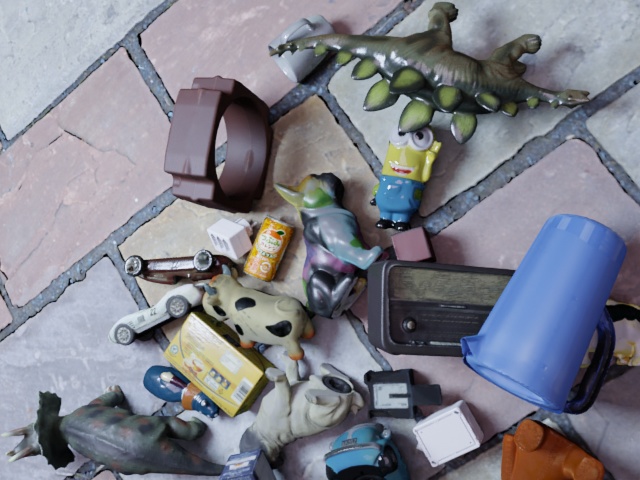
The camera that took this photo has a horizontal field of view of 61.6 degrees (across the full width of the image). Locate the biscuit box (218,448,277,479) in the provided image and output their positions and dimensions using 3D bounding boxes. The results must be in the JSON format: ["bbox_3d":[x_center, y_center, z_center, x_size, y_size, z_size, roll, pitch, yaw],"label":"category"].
[{"bbox_3d":[-0.086,0.428,0.839,0.063,0.059,0.202,-17,105,14],"label":"biscuit box"}]

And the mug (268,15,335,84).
[{"bbox_3d":[-0.028,-0.342,0.925,0.107,0.109,0.081,-41,70,-5],"label":"mug"}]

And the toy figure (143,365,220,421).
[{"bbox_3d":[-0.237,0.264,0.940,0.155,0.064,0.058,17,74,18],"label":"toy figure"}]

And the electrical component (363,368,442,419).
[{"bbox_3d":[0.130,0.238,0.841,0.119,0.047,0.075,-10,82,15],"label":"electrical component"}]

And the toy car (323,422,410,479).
[{"bbox_3d":[0.081,0.333,0.813,0.109,0.103,0.161,-22,119,23],"label":"toy car"}]

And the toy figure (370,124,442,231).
[{"bbox_3d":[0.132,-0.105,0.861,0.082,0.089,0.180,10,97,-10],"label":"toy figure"}]

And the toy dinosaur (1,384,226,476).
[{"bbox_3d":[-0.332,0.334,0.895,0.405,0.192,0.131,5,88,18],"label":"toy dinosaur"}]

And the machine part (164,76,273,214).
[{"bbox_3d":[-0.163,-0.152,0.890,0.087,0.201,0.201,7,87,19],"label":"machine part"}]

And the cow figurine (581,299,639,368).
[{"bbox_3d":[0.375,0.133,0.769,0.167,0.068,0.098,-2,78,13],"label":"cow figurine"}]

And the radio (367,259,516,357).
[{"bbox_3d":[0.184,0.101,0.778,0.230,0.073,0.131,5,87,-11],"label":"radio"}]

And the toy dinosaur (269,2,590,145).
[{"bbox_3d":[0.160,-0.260,0.815,0.472,0.105,0.198,20,62,16],"label":"toy dinosaur"}]

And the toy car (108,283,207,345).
[{"bbox_3d":[-0.288,0.134,0.964,0.202,0.073,0.056,-27,81,12],"label":"toy car"}]

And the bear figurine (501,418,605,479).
[{"bbox_3d":[0.284,0.352,0.745,0.120,0.132,0.196,33,88,21],"label":"bear figurine"}]

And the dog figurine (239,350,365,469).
[{"bbox_3d":[-0.033,0.301,0.869,0.173,0.121,0.190,21,104,22],"label":"dog figurine"}]

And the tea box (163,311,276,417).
[{"bbox_3d":[-0.172,0.209,0.924,0.170,0.068,0.098,38,95,18],"label":"tea box"}]

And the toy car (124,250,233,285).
[{"bbox_3d":[-0.250,0.053,0.952,0.202,0.089,0.053,-5,79,15],"label":"toy car"}]

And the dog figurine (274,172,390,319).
[{"bbox_3d":[-0.002,-0.003,0.880,0.219,0.108,0.191,43,100,21],"label":"dog figurine"}]

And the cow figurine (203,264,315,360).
[{"bbox_3d":[-0.112,0.115,0.882,0.195,0.085,0.127,9,129,28],"label":"cow figurine"}]
